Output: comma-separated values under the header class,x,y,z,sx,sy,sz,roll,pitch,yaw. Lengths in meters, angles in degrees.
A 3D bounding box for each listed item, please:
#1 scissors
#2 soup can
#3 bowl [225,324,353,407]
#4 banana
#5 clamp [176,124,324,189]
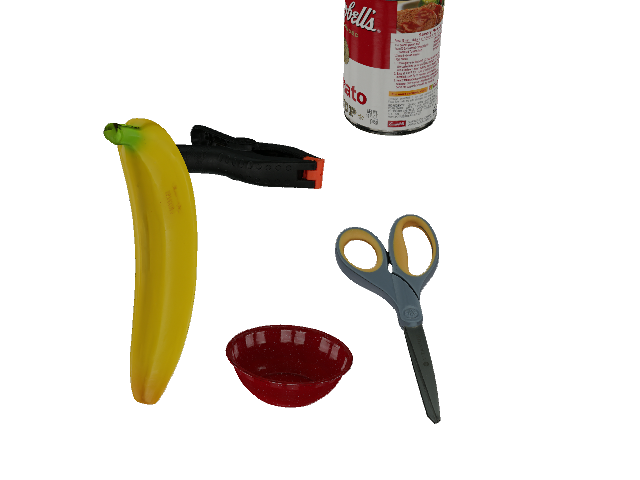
class,x,y,z,sx,sy,sz,roll,pitch,yaw
scissors,0.053,0.054,0.851,0.096,0.201,0.016,6,-42,4
soup can,0.050,-0.131,0.726,0.068,0.102,0.068,0,35,0
bowl,-0.041,0.166,1.358,0.162,0.055,0.162,4,21,-2
banana,-0.100,0.005,0.629,0.037,0.198,0.069,17,38,26
clamp,-0.083,-0.074,0.986,0.172,0.039,0.120,13,26,29
